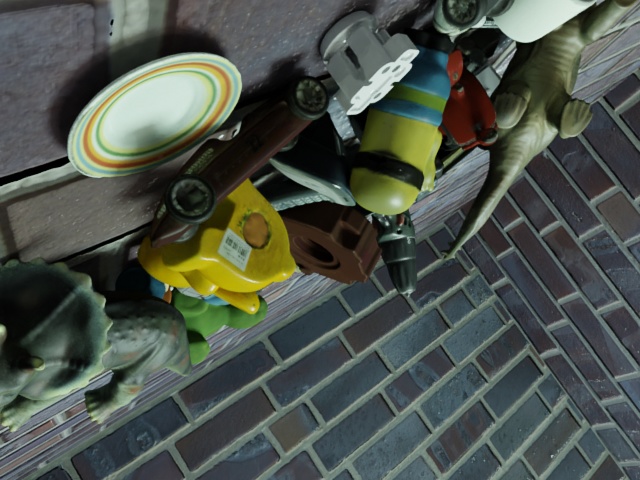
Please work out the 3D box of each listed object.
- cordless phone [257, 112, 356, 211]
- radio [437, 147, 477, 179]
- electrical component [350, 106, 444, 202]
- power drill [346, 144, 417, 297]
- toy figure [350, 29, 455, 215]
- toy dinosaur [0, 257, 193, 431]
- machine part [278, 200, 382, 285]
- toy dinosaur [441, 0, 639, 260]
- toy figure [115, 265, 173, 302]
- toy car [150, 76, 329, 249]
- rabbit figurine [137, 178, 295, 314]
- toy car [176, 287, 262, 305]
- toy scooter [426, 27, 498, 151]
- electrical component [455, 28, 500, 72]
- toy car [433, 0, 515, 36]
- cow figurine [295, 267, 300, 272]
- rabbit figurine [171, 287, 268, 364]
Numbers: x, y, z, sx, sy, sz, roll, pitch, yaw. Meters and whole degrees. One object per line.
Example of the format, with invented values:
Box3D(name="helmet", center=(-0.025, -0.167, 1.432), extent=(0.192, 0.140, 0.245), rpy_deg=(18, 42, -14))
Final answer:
Box3D(name="cordless phone", center=(-0.054, -0.063, 0.606), extent=(0.184, 0.088, 0.146), rpy_deg=(-17, 173, 9))
Box3D(name="radio", center=(0.209, -0.159, 0.980), extent=(0.131, 0.073, 0.229), rpy_deg=(-26, 167, -42))
Box3D(name="electrical component", center=(0.092, -0.111, 0.644), extent=(0.058, 0.134, 0.115), rpy_deg=(-36, 168, 6))
Box3D(name="power drill", center=(0.094, -0.040, 0.812), extent=(0.086, 0.232, 0.207), rpy_deg=(-16, 160, 26))
Box3D(name="toy figure", center=(0.078, -0.114, 0.532), extent=(0.089, 0.082, 0.180), rpy_deg=(-9, 119, -54))
Box3D(name="toy dinosaur", center=(-0.224, 0.109, 0.577), extent=(0.192, 0.131, 0.404), rpy_deg=(-32, 163, 22))
Box3D(name="machine part", center=(-0.002, -0.002, 0.739), extent=(0.056, 0.179, 0.179), rpy_deg=(-62, -178, -22))
Box3D(name="toy dinosaur", center=(0.269, -0.170, 0.688), extent=(0.471, 0.105, 0.198), rpy_deg=(-64, 176, 13))
Box3D(name="toy figure", center=(-0.232, 0.072, 0.715), extent=(0.154, 0.064, 0.058), rpy_deg=(111, -6, -72))
Box3D(name="toy car", center=(-0.072, -0.070, 0.458), extent=(0.202, 0.053, 0.089), rpy_deg=(-45, -170, -23))
Box3D(name="rabbit figurine", center=(-0.119, 0.009, 0.586), extent=(0.173, 0.122, 0.162), rpy_deg=(-13, 148, 34))
Box3D(name="toy car", center=(-0.145, 0.032, 0.713), extent=(0.103, 0.109, 0.162), rpy_deg=(1, 163, -35))
Box3D(name="toy scooter", center=(0.150, -0.153, 0.629), extent=(0.075, 0.135, 0.184), rpy_deg=(-35, 172, -3))
Box3D(name="electrical component", center=(0.193, -0.225, 0.683), extent=(0.078, 0.045, 0.102), rpy_deg=(-33, 171, -2))
Box3D(name="toy car", center=(0.167, -0.250, 0.444), extent=(0.073, 0.056, 0.201), rpy_deg=(-34, 174, -38))
Box3D(name="cow figurine", center=(-0.084, 0.024, 0.907), extent=(0.127, 0.085, 0.195), rpy_deg=(-26, 168, -11))
Box3D(name="rabbit figurine", center=(-0.175, 0.125, 0.878), extent=(0.170, 0.121, 0.159), rpy_deg=(-3, 180, -31))
